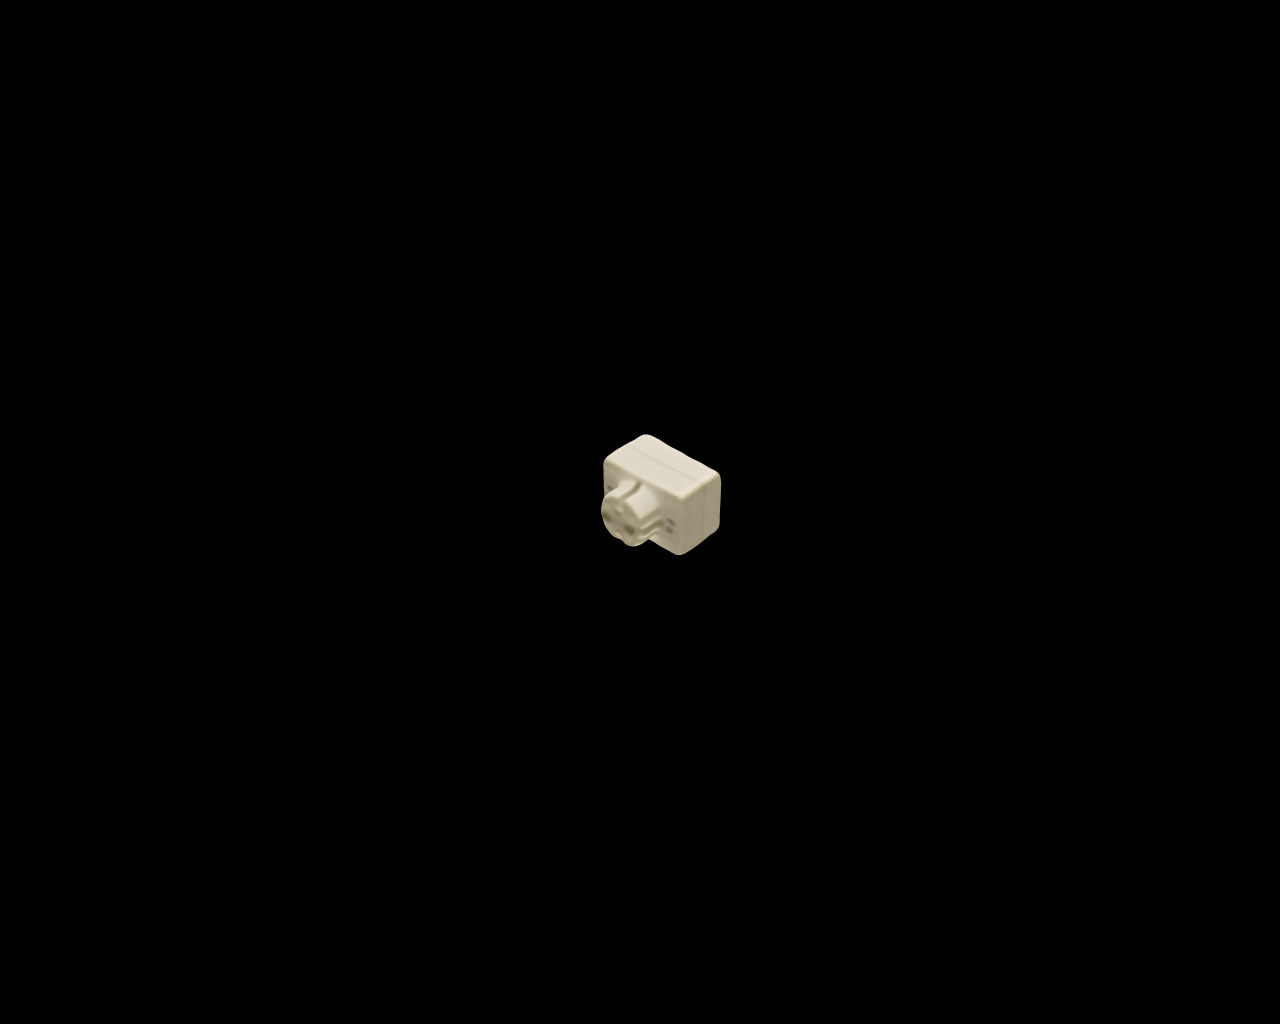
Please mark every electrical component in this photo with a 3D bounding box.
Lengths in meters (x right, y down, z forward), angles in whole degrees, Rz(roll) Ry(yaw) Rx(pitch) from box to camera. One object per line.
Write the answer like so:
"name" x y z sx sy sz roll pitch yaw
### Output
"electrical component" 0.001 -0.003 0.650 0.066 0.047 0.077 30 46 33
